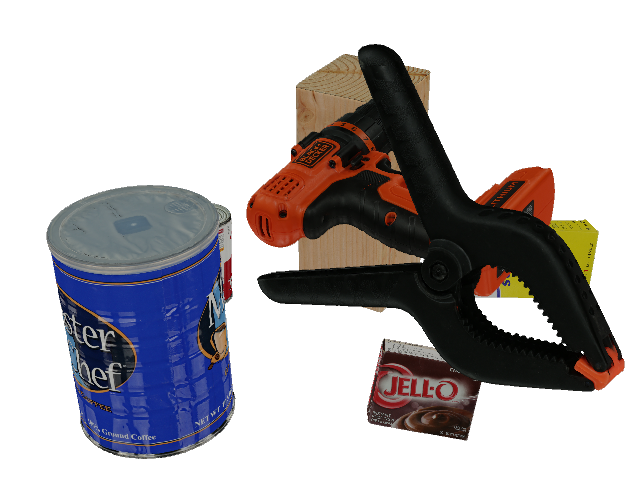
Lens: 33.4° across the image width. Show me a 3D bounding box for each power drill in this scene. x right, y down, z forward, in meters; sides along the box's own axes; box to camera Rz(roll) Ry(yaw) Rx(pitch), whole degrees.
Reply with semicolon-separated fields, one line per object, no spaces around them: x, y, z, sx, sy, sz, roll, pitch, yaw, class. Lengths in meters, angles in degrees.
0.067;-0.038;0.766;0.188;0.057;0.184;18;45;31;power drill

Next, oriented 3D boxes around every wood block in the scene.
0.038;-0.052;0.971;0.091;0.206;0.090;16;35;26;wood block

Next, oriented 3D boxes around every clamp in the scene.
0.069;0.003;0.565;0.210;0.165;0.036;29;26;25;clamp

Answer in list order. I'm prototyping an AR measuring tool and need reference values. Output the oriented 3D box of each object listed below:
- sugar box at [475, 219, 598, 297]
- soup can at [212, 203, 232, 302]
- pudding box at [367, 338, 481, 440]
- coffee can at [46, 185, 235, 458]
0.242;0.022;1.300;0.176;0.093;0.048;-1;22;-10;sugar box
-0.133;0.016;1.198;0.068;0.102;0.068;1;26;-1;soup can
0.114;0.161;1.158;0.113;0.090;0.039;9;22;-1;pudding box
-0.110;0.050;0.671;0.103;0.140;0.103;-2;29;1;coffee can
